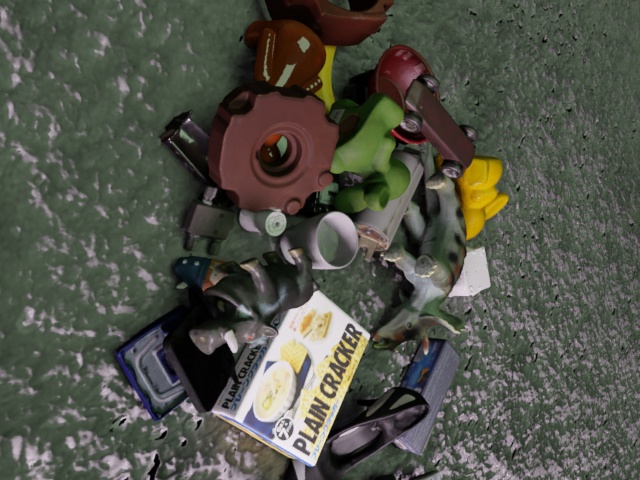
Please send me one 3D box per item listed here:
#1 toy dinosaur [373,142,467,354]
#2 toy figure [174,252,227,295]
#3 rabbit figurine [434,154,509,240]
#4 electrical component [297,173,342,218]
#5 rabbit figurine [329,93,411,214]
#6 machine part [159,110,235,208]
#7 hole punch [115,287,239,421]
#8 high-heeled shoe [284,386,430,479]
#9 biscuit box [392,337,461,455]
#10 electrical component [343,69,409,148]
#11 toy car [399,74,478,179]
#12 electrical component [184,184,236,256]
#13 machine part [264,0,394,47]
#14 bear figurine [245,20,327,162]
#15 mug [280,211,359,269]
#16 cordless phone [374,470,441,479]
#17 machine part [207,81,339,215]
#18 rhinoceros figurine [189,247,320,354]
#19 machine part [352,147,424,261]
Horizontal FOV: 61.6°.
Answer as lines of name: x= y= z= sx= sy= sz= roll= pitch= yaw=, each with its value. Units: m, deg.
toy dinosaur: x=0.211 y=0.016 z=0.977 sx=0.192 sy=0.131 sz=0.405 roll=49 pitch=53 yaw=-40
toy figure: x=-0.124 y=0.063 z=0.724 sx=0.154 sy=0.058 sz=0.064 roll=37 pitch=20 yaw=-32
rabbit figurine: x=0.299 y=-0.085 z=1.076 sx=0.162 sy=0.122 sz=0.173 roll=-4 pitch=102 yaw=-50
electrical component: x=0.005 y=-0.070 z=0.844 sx=0.119 sy=0.048 sz=0.074 roll=2 pitch=86 yaw=-57
rabbit figurine: x=0.084 y=-0.113 z=0.813 sx=0.170 sy=0.121 sz=0.159 roll=41 pitch=58 yaw=-38
machine part: x=-0.153 y=-0.105 z=0.722 sx=0.084 sy=0.039 sz=0.138 roll=-47 pitch=116 yaw=-19
hole punch: x=-0.173 y=0.148 z=0.665 sx=0.142 sy=0.092 sz=0.116 roll=64 pitch=22 yaw=-13
high-heeled shoe: x=0.057 y=0.312 z=0.792 sx=0.249 sy=0.145 sz=0.086 roll=-44 pitch=113 yaw=-36
biscuit box: x=0.183 y=0.271 z=0.958 sx=0.062 sy=0.059 sz=0.203 roll=49 pitch=59 yaw=-25
electrical component: x=0.099 y=-0.228 z=0.937 sx=0.134 sy=0.058 sz=0.115 roll=6 pitch=80 yaw=-39
toy car: x=0.189 y=-0.179 z=0.862 sx=0.202 sy=0.053 sz=0.089 roll=33 pitch=77 yaw=-39
electrical component: x=-0.144 y=-0.026 z=0.712 sx=0.063 sy=0.021 sz=0.094 roll=12 pitch=105 yaw=-37
machine part: x=0.003 y=-0.406 z=0.831 sx=0.201 sy=0.087 sz=0.201 roll=-14 pitch=84 yaw=-38
bear figurine: x=-0.073 y=-0.211 z=0.771 sx=0.120 sy=0.132 sz=0.196 roll=31 pitch=85 yaw=-33
mug: x=-0.002 y=-0.002 z=0.798 sx=0.109 sy=0.107 sz=0.080 roll=-35 pitch=109 yaw=-40
cordless phone: x=0.141 y=0.461 z=0.894 sx=0.184 sy=0.089 sz=0.146 roll=8 pitch=81 yaw=-44
machine part: x=-0.058 y=-0.117 z=0.698 sx=0.179 sy=0.056 sz=0.179 roll=-14 pitch=123 yaw=-22
rhinoceros figurine: x=-0.082 y=0.075 z=0.672 sx=0.190 sy=0.073 sz=0.112 roll=-25 pitch=103 yaw=-46
machine part: x=0.113 y=-0.069 z=0.921 sx=0.079 sy=0.079 sz=0.243 roll=42 pitch=61 yaw=-29
